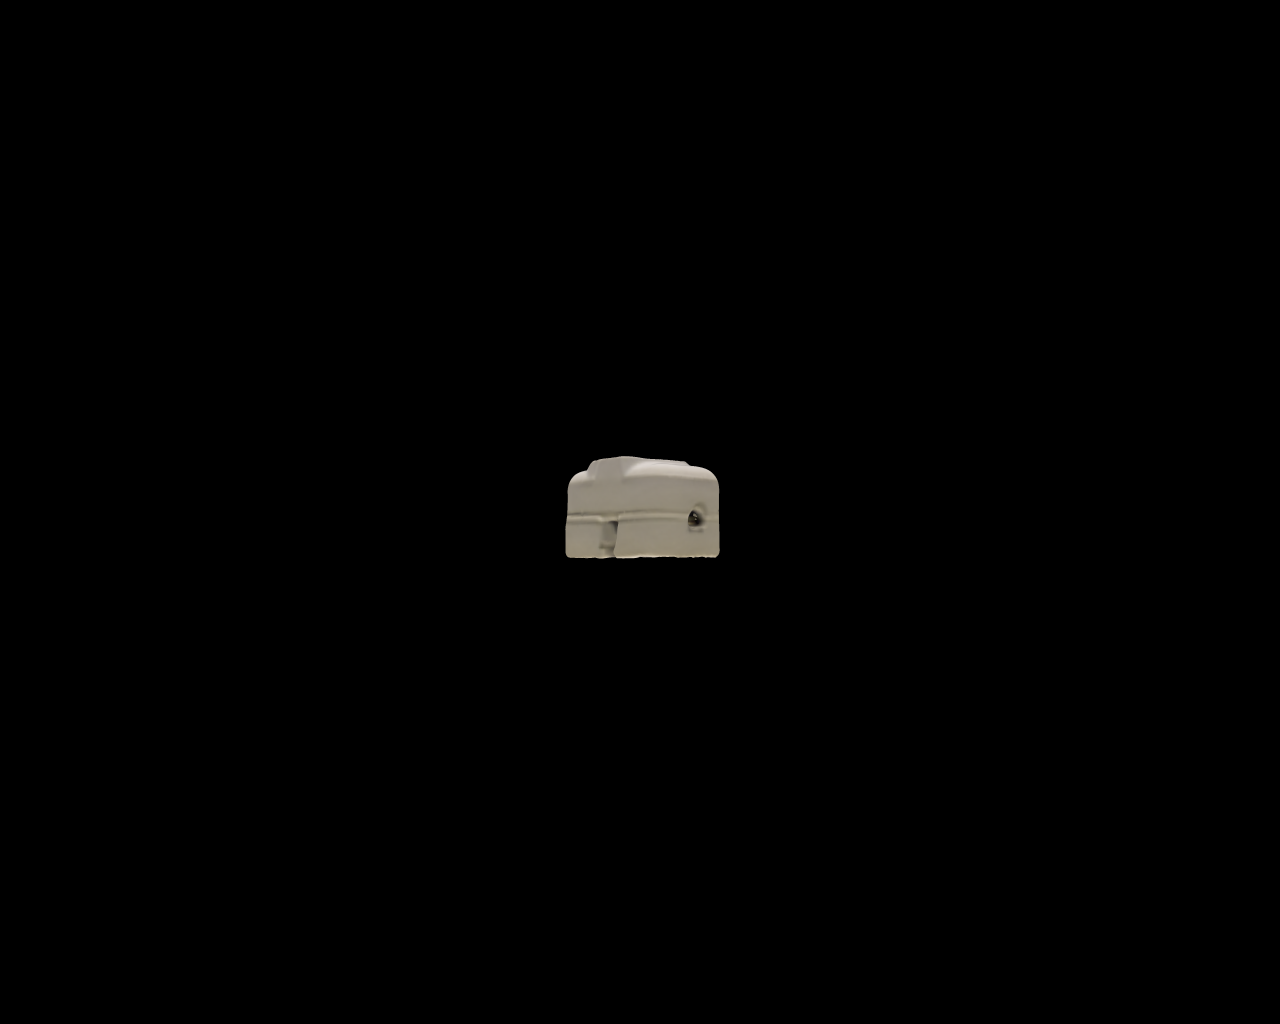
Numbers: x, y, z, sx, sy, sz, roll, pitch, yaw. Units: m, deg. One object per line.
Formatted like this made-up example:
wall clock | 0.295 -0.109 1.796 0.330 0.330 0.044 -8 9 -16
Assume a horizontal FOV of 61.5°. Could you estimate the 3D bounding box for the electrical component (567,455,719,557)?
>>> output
electrical component | 0.001 -0.003 0.650 0.054 0.059 0.095 2 -3 -43
